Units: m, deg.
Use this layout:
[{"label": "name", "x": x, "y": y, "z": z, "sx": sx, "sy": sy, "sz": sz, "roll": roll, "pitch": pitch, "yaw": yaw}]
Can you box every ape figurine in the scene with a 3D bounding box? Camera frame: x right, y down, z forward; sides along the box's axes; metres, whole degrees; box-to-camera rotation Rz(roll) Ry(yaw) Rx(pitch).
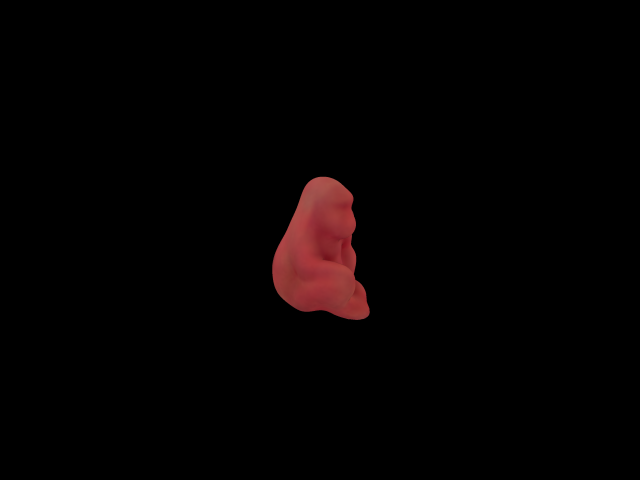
[{"label": "ape figurine", "x": 0.004, "y": 0.001, "z": 0.400, "sx": 0.076, "sy": 0.092, "sz": 0.078, "roll": 10, "pitch": 28, "yaw": 21}]
